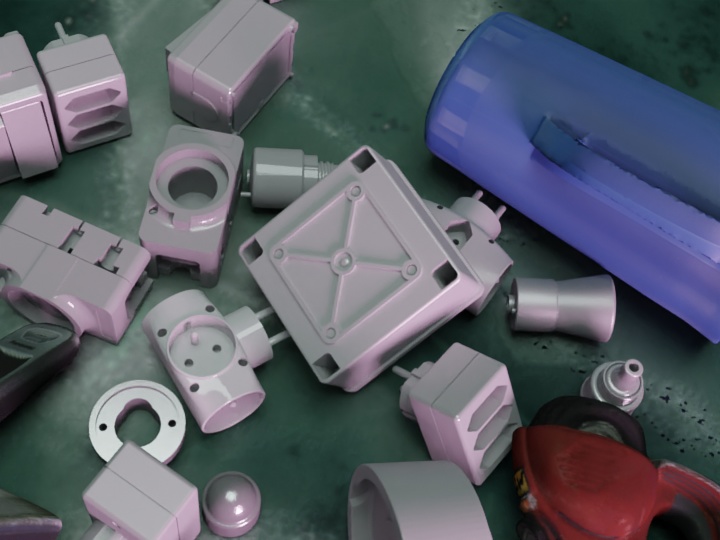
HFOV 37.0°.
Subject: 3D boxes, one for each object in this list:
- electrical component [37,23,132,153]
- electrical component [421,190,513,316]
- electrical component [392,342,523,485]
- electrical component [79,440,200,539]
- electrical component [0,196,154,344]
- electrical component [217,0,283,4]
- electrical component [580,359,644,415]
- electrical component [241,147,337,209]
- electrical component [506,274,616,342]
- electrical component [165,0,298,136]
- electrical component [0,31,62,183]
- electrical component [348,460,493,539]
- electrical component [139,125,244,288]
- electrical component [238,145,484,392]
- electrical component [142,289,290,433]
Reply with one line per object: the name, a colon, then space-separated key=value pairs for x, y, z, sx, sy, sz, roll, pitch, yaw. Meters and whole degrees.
electrical component: x=-0.191 y=-0.132 z=0.726 sx=0.047 sy=0.065 sz=0.076 roll=-20 pitch=66 yaw=-17
electrical component: x=0.067 y=-0.021 z=0.711 sx=0.077 sy=0.043 sz=0.079 roll=35 pitch=63 yaw=12
electrical component: x=0.050 y=0.079 z=0.647 sx=0.077 sy=0.065 sz=0.047 roll=24 pitch=57 yaw=39
electrical component: x=-0.127 y=0.145 z=0.574 sx=0.047 sy=0.083 sz=0.075 roll=33 pitch=63 yaw=10
electrical component: x=-0.181 y=0.004 z=0.662 sx=0.089 sy=0.050 sz=0.055 roll=23 pitch=62 yaw=6
electrical component: x=-0.080 y=-0.236 z=0.801 sx=0.078 sy=0.058 sz=0.057 roll=-21 pitch=69 yaw=-17
electrical component: x=0.158 y=0.072 z=0.662 sx=0.035 sy=0.061 sz=0.035 roll=3 pitch=62 yaw=-6
electrical component: x=-0.040 y=-0.061 z=0.721 sx=0.078 sy=0.040 sz=0.040 roll=2 pitch=62 yaw=-7
electrical component: x=0.128 y=0.023 z=0.697 sx=0.065 sy=0.044 sz=0.044 roll=3 pitch=61 yaw=0
electrical component: x=-0.088 y=-0.148 z=0.749 sx=0.061 sy=0.061 sz=0.096 roll=31 pitch=63 yaw=10
electrical component: x=-0.232 y=-0.101 z=0.686 sx=0.062 sy=0.096 sz=0.061 roll=-21 pitch=67 yaw=-17
electrical component: x=0.038 y=0.154 z=0.579 sx=0.060 sy=0.108 sz=0.108 roll=-6 pitch=63 yaw=-17
electrical component: x=-0.107 y=-0.044 z=0.694 sx=0.050 sy=0.055 sz=0.089 roll=11 pitch=61 yaw=-1
electrical component: x=0.000 y=0.000 z=0.659 sx=0.109 sy=0.056 sz=0.108 roll=-38 pitch=69 yaw=10
electrical component: x=-0.080 y=0.047 z=0.655 sx=0.079 sy=0.044 sz=0.077 roll=-27 pitch=68 yaw=-19
